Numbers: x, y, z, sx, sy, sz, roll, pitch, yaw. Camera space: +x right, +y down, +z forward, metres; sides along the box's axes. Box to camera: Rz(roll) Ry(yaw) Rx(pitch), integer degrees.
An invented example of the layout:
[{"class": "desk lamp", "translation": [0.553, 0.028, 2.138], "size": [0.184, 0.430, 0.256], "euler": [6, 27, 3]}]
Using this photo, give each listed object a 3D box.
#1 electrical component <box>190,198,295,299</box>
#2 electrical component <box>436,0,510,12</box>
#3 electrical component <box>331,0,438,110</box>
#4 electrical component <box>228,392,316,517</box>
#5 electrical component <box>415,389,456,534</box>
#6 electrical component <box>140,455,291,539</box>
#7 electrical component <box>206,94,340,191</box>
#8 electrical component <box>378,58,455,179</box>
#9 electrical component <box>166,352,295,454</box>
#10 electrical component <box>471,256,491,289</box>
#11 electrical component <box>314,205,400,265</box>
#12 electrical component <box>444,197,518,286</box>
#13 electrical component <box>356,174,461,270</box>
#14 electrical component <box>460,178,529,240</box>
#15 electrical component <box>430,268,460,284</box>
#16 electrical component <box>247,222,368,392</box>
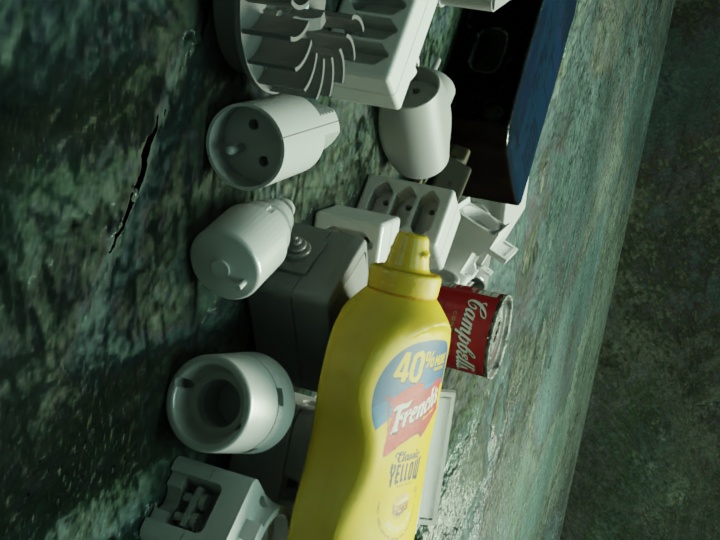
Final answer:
[{"class": "electrical component", "translation": [-0.056, -0.016, 0.562], "size": [0.078, 0.040, 0.040], "euler": [-50, 148, -53]}, {"class": "electrical component", "translation": [0.084, -0.252, 0.786], "size": [0.078, 0.057, 0.113], "euler": [-46, 145, -57]}, {"class": "electrical component", "translation": [0.016, -0.139, 0.680], "size": [0.075, 0.047, 0.083], "euler": [59, 47, -64]}, {"class": "electrical component", "translation": [-0.044, 0.126, 0.666], "size": [0.054, 0.059, 0.095], "euler": [-8, 110, -70]}, {"class": "electrical component", "translation": [0.030, 0.146, 0.886], "size": [0.063, 0.079, 0.121], "euler": [-91, -173, -72]}, {"class": "electrical component", "translation": [-0.075, 0.149, 0.596], "size": [0.089, 0.056, 0.050], "euler": [77, 32, -53]}, {"class": "electrical component", "translation": [-0.042, -0.070, 0.563], "size": [0.081, 0.043, 0.043], "euler": [-34, 134, -64]}, {"class": "electrical component", "translation": [0.046, -0.121, 0.788], "size": [0.077, 0.043, 0.079], "euler": [75, 32, -54]}, {"class": "electrical component", "translation": [-0.069, 0.070, 0.565], "size": [0.047, 0.055, 0.055], "euler": [16, 87, -68]}, {"class": "electrical component", "translation": [0.110, -0.007, 1.058], "size": [0.040, 0.040, 0.046], "euler": [71, 32, -58]}, {"class": "electrical component", "translation": [0.000, 0.000, 0.728], "size": [0.076, 0.047, 0.083], "euler": [-27, 127, -67]}, {"class": "electrical component", "translation": [0.094, -0.024, 0.956], "size": [0.063, 0.081, 0.042], "euler": [-60, 168, 24]}, {"class": "electrical component", "translation": [0.036, -0.026, 0.787], "size": [0.076, 0.066, 0.047], "euler": [67, 40, -61]}, {"class": "electrical component", "translation": [0.132, -0.087, 1.054], "size": [0.099, 0.048, 0.099], "euler": [-50, 148, -54]}, {"class": "electrical component", "translation": [0.059, 0.034, 0.935], "size": [0.044, 0.044, 0.065], "euler": [-41, 145, -61]}, {"class": "electrical component", "translation": [-0.026, 0.019, 0.641], "size": [0.061, 0.061, 0.096], "euler": [-59, 154, -43]}]
